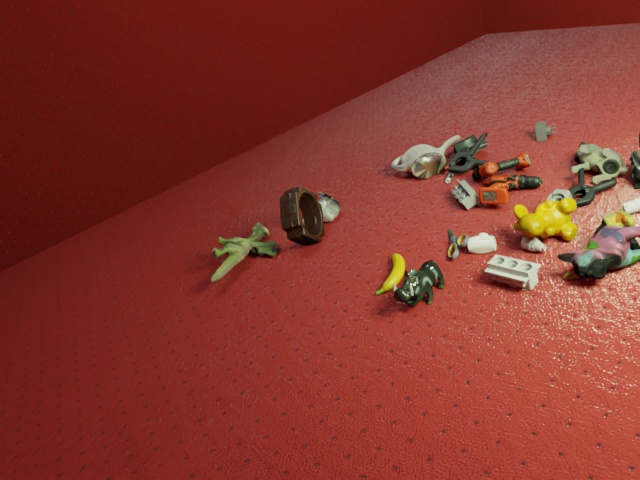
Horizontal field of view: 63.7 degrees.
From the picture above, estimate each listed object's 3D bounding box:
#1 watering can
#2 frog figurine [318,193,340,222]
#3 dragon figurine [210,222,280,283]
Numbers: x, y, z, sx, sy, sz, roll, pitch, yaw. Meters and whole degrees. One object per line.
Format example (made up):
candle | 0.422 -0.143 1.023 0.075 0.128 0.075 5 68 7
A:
watering can | 0.478 -0.365 2.224 0.348 0.102 0.228 -22 27 0
frog figurine | 0.006 -0.107 2.122 0.139 0.121 0.160 26 88 47
dragon figurine | -0.282 0.044 2.025 0.242 0.120 0.419 -10 29 5
